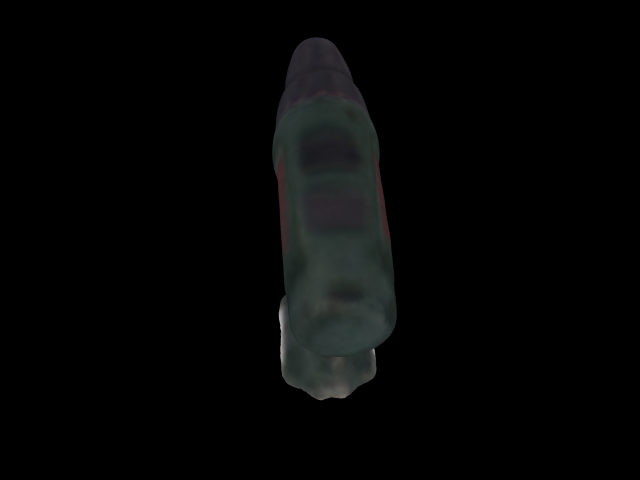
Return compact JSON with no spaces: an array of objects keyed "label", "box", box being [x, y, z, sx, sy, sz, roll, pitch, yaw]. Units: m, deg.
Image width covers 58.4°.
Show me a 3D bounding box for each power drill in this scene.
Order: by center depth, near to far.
[{"label":"power drill","box":[0.004,0.001,0.400,0.075,0.208,0.229,-4,43,-4]}]
